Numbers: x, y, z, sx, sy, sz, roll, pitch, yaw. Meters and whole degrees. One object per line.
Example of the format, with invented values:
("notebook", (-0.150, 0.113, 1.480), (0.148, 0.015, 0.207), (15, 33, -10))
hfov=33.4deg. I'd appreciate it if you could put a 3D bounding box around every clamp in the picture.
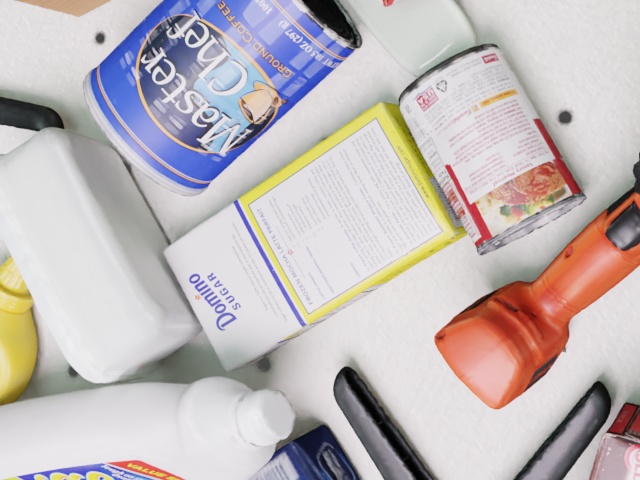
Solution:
("clamp", (-0.255, -0.092, 0.764), (0.120, 0.039, 0.171), (-41, 77, 17))
("clamp", (0.097, 0.174, 0.633), (0.165, 0.036, 0.210), (-6, 92, 22))

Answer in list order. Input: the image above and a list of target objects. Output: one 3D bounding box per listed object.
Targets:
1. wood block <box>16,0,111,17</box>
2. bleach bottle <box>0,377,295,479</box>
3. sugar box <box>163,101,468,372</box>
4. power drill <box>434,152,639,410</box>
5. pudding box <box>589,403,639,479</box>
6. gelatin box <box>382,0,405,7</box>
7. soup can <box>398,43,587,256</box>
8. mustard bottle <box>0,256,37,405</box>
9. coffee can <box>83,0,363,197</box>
("wood block", (-0.107, -0.227, 0.670), (0.206, 0.090, 0.090), (-21, 85, 21))
("bleach bottle", (-0.123, 0.126, 0.658), (0.251, 0.102, 0.068), (-20, 43, 37))
("sugar box", (-0.004, 0.001, 0.663), (0.176, 0.048, 0.093), (-32, 80, 24))
("power drill", (0.145, 0.006, 0.539), (0.188, 0.184, 0.057), (-46, 76, 27))
("pudding box", (0.162, 0.151, 0.578), (0.039, 0.089, 0.113), (19, 100, 22))
("gelatin box", (0.064, -0.182, 0.613), (0.089, 0.030, 0.073), (-22, 83, -13))
("soup can", (0.096, -0.051, 0.607), (0.069, 0.068, 0.102), (-31, 80, 20))
("mustard bottle", (-0.256, 0.089, 0.762), (0.096, 0.058, 0.192), (39, 106, 18))
("coffee can", (-0.059, -0.109, 0.649), (0.140, 0.102, 0.103), (-40, 78, 19))
